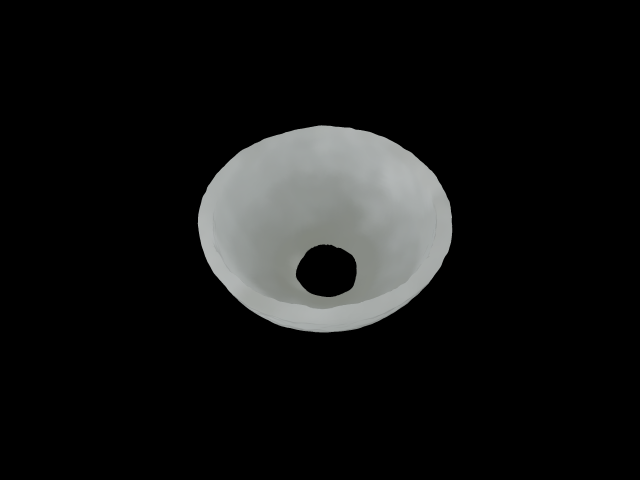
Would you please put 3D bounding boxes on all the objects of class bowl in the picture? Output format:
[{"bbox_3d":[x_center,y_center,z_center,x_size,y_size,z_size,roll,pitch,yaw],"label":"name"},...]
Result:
[{"bbox_3d":[0.004,0.001,0.400,0.167,0.075,0.167,0,52,0],"label":"bowl"}]
